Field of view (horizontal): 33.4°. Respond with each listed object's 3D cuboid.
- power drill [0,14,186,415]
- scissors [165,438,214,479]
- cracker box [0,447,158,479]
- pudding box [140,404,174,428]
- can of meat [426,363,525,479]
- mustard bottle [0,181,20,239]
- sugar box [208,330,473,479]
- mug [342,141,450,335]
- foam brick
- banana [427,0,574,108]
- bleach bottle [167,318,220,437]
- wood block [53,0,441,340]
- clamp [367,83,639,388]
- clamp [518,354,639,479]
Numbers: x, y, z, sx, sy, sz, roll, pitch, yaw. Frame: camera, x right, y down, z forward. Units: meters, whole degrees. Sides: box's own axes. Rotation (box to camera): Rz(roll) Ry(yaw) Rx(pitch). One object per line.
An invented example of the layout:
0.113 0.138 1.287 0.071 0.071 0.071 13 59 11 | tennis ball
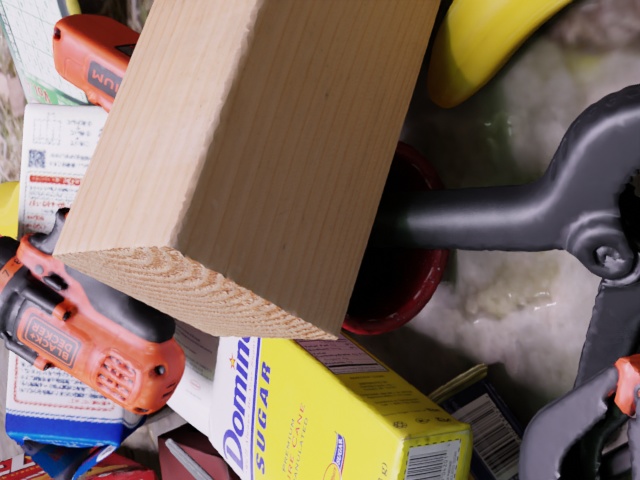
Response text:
-0.131 -0.021 0.571 0.184 0.057 0.188 29 114 10 | power drill
-0.022 0.201 0.648 0.202 0.016 0.096 40 151 10 | scissors
-0.215 0.204 0.763 0.214 0.164 0.072 -8 96 65 | cracker box
-0.124 0.080 0.749 0.114 0.039 0.090 -34 79 50 | pudding box
0.069 0.125 0.536 0.084 0.057 0.102 55 137 16 | can of meat
-0.209 -0.001 0.792 0.192 0.058 0.096 -12 120 53 | mustard bottle
0.001 0.096 0.524 0.176 0.048 0.093 30 115 53 | sugar box
-0.003 0.001 0.529 0.082 0.117 0.093 10 128 51 | mug
-0.061 0.149 0.693 0.078 0.052 0.051 5 108 46 | foam brick
0.107 -0.103 0.421 0.198 0.037 0.069 -9 97 50 | banana
-0.047 -0.013 0.611 0.103 0.067 0.251 29 122 39 | bleach bottle
-0.021 -0.070 0.452 0.090 0.090 0.206 -4 62 49 | wood block
0.106 -0.006 0.424 0.164 0.036 0.210 37 131 -5 | clamp
0.107 0.123 0.392 0.120 0.039 0.172 38 129 34 | clamp
